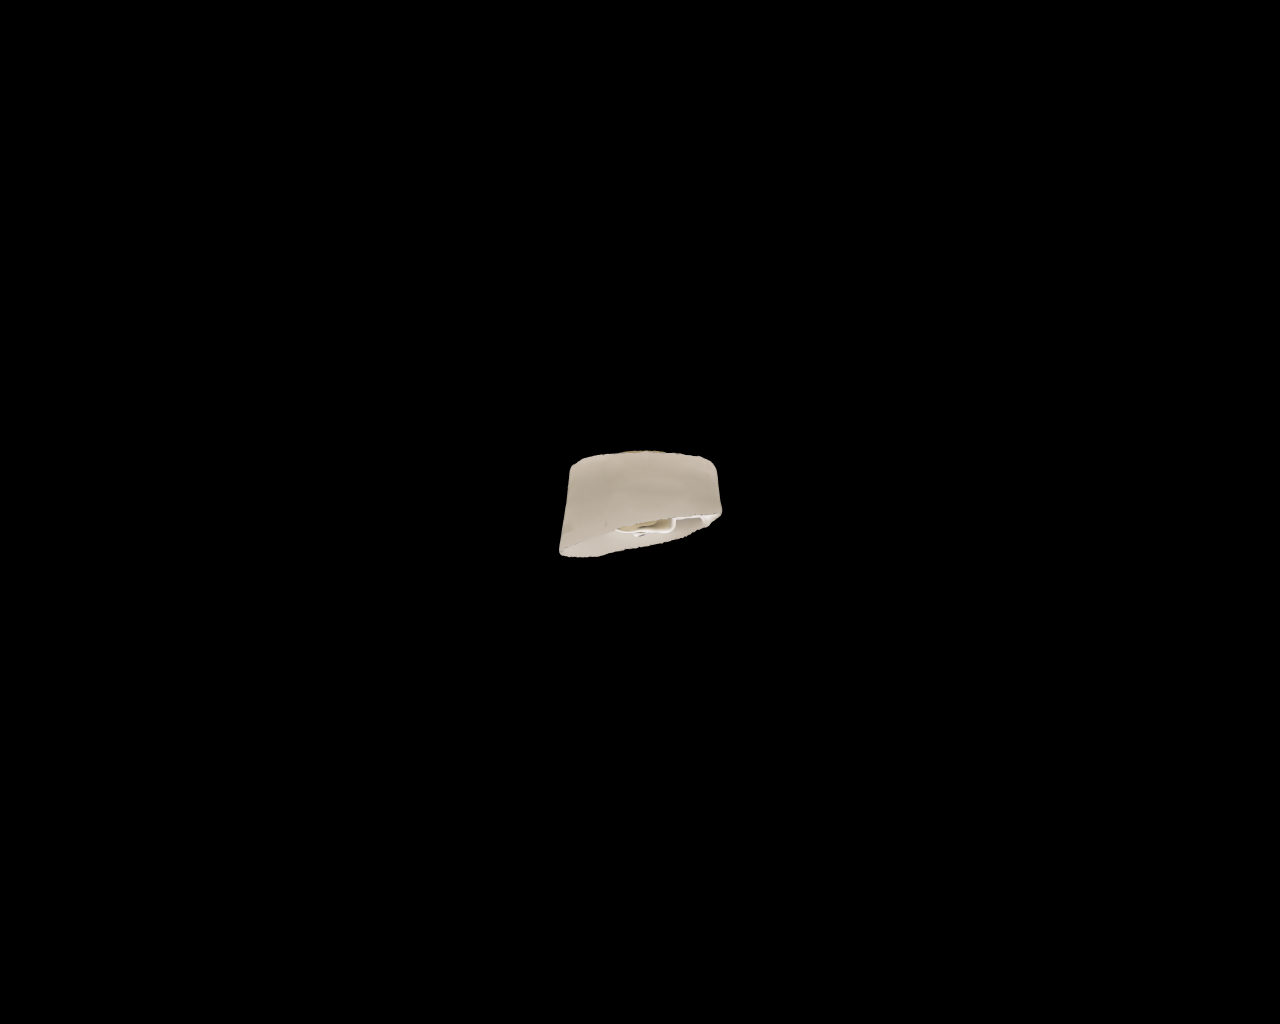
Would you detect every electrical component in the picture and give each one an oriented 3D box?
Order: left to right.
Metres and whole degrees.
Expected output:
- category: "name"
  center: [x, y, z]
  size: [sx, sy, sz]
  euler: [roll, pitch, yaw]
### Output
- category: "electrical component"
  center: [0.001, -0.003, 0.650]
  size: [0.099, 0.064, 0.099]
  euler: [0, -11, 0]
